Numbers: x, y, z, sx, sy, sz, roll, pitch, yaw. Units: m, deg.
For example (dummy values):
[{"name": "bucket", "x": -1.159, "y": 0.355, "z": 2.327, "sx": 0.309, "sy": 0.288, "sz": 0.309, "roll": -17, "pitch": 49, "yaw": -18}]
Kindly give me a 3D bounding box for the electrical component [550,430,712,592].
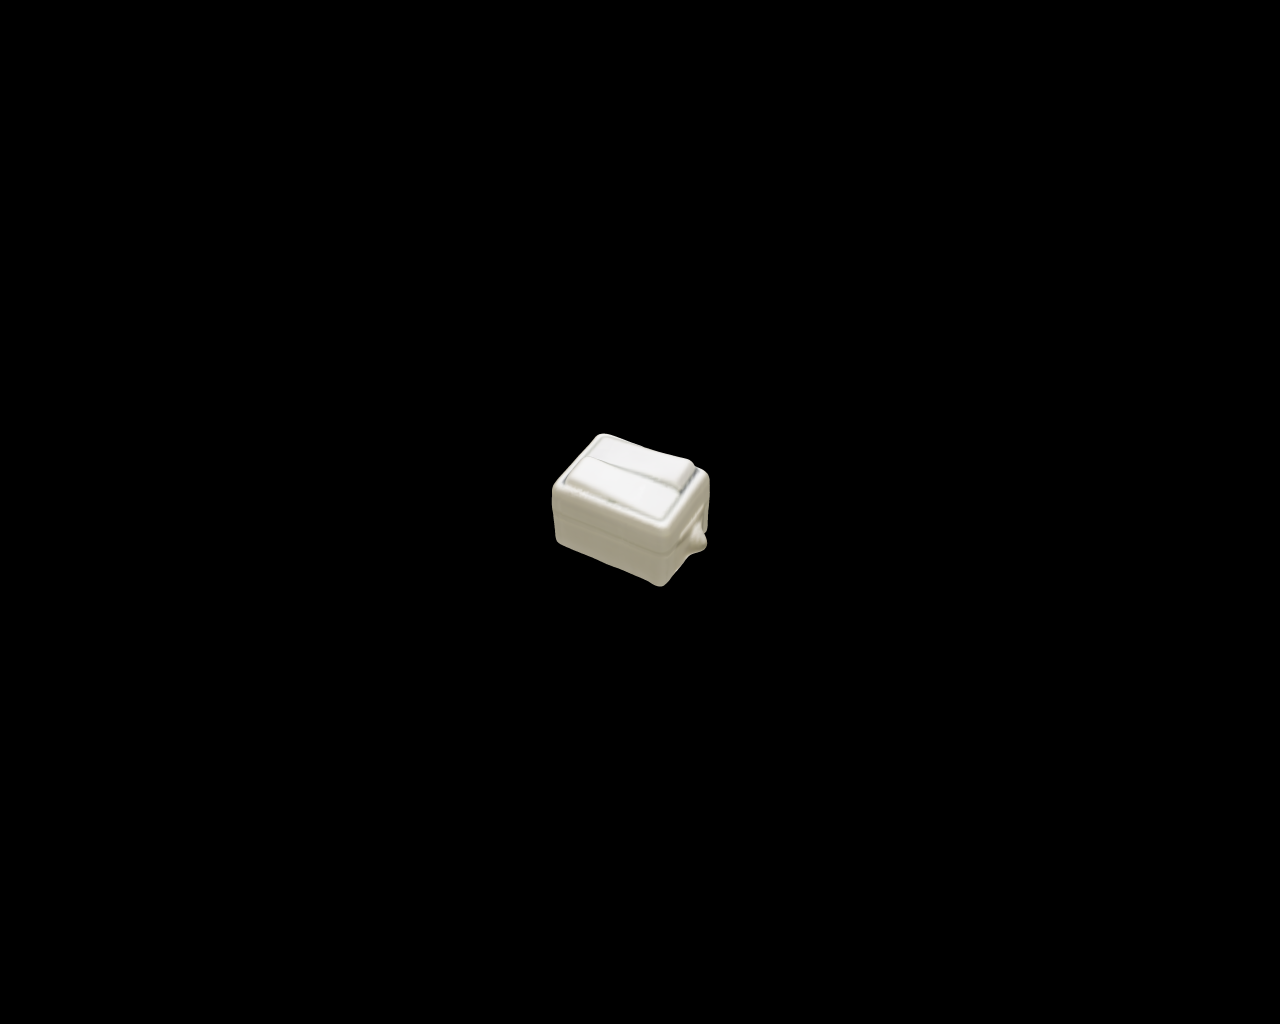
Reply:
[{"name": "electrical component", "x": 0.001, "y": -0.003, "z": 0.650, "sx": 0.096, "sy": 0.061, "sz": 0.062, "roll": 22, "pitch": 49, "yaw": 21}]
